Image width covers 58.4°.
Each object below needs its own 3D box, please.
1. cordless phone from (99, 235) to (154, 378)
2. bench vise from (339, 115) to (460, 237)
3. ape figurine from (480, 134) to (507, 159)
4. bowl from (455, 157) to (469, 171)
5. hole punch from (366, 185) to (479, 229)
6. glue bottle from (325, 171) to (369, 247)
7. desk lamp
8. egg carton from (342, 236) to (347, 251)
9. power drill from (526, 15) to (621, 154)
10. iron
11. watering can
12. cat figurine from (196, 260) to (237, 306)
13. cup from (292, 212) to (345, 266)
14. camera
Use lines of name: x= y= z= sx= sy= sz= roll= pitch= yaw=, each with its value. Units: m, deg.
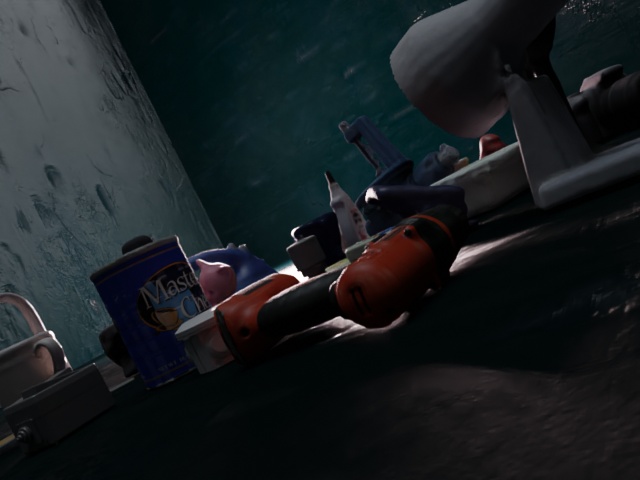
cordless phone: x=-0.270 y=0.097 z=0.862 sx=0.147 sy=0.185 sz=0.094 roll=-26 pitch=1 yaw=-5
bench vise: x=0.129 y=-0.123 z=0.938 sx=0.207 sy=0.220 sz=0.122 roll=-26 pitch=2 yaw=27
ape figurine: x=0.291 y=-0.132 z=0.942 sx=0.078 sy=0.092 sz=0.076 roll=-27 pitch=1 yaw=-23
bowl: x=0.220 y=-0.090 z=1.099 sx=0.167 sy=0.075 sz=0.167 roll=-26 pitch=1 yaw=1
hole punch: x=0.112 y=-0.036 z=0.648 sx=0.101 sy=0.091 sz=0.108 roll=-26 pitch=1 yaw=-3
glue bottle: x=0.051 y=-0.062 z=1.168 sx=0.037 sy=0.173 sz=0.078 roll=-26 pitch=2 yaw=25
desk lamp: x=0.186 y=-0.138 z=0.497 sx=0.202 sy=0.213 sz=0.118 roll=-25 pitch=2 yaw=44
egg carton: x=0.020 y=0.009 z=1.288 sx=0.150 sy=0.069 sz=0.107 roll=-27 pitch=1 yaw=-19
power drill: x=0.244 y=-0.167 z=0.617 sx=0.075 sy=0.208 sz=0.230 roll=-26 pitch=1 yaw=7
iron: x=-0.192 y=0.078 z=1.089 sx=0.259 sy=0.141 sz=0.118 roll=-27 pitch=1 yaw=-30
watering can: x=-0.423 y=0.169 z=0.803 sx=0.172 sy=0.194 sz=0.101 roll=-26 pitch=1 yaw=9
cat figurine: x=-0.167 y=0.082 z=0.952 sx=0.067 sy=0.118 sz=0.127 roll=-27 pitch=1 yaw=-17
cup: x=0.010 y=0.004 z=1.072 sx=0.092 sy=0.095 sz=0.117 roll=-27 pitch=1 yaw=-17
camera: x=0.440 y=-0.209 z=0.862 sx=0.143 sy=0.101 sz=0.137 roll=-27 pitch=1 yaw=-6
